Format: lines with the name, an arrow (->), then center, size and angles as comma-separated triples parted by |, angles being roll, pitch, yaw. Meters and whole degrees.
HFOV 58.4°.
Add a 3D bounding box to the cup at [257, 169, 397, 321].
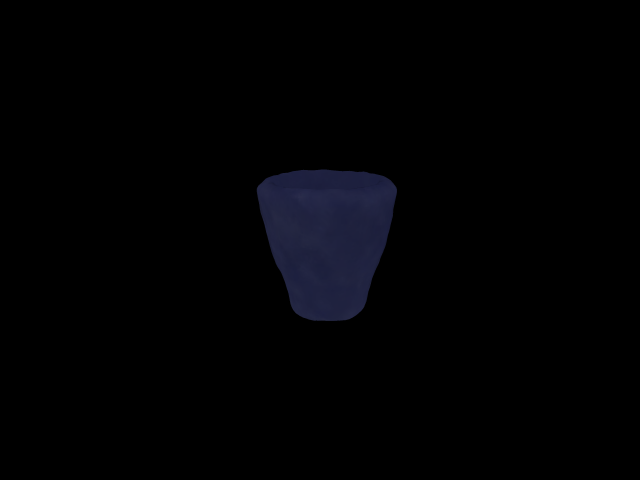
cup -> 0.004, 0.001, 0.400 | 0.091, 0.095, 0.117 | -1, 15, -3
